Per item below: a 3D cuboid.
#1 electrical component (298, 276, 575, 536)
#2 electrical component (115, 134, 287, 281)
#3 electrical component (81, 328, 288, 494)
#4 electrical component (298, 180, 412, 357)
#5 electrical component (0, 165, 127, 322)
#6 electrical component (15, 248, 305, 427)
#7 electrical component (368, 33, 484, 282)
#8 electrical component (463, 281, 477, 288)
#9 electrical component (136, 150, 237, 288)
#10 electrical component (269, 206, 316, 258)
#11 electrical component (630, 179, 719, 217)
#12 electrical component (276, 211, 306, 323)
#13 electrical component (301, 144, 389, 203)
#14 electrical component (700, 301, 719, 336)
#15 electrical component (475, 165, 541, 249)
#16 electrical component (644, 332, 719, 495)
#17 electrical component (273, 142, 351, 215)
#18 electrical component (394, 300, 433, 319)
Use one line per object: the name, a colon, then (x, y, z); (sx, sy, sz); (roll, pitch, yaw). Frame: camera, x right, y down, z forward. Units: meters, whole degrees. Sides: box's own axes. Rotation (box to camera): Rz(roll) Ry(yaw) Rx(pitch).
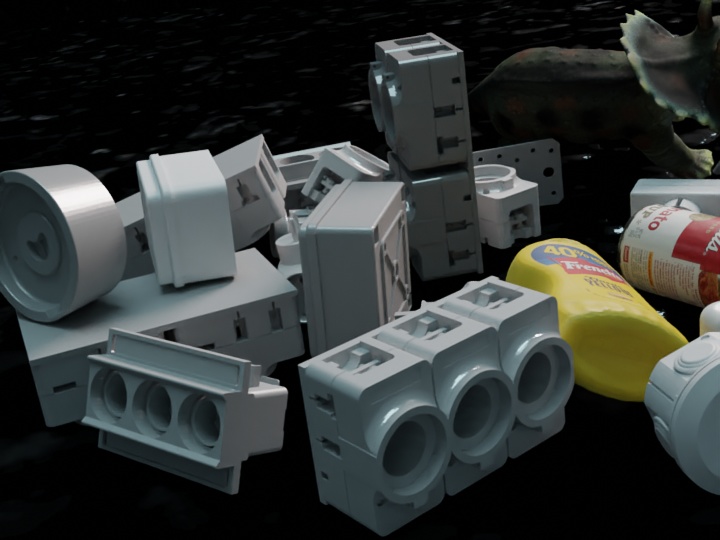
electrical component: (0.048, 0.074, 0.613); (0.150, 0.089, 0.062); (-23, 26, -33)
electrical component: (-0.159, -0.042, 0.956); (0.186, 0.060, 0.105); (-24, 20, 7)
electrical component: (-0.109, 0.084, 0.674); (0.121, 0.078, 0.063); (9, 5, 37)
electrical component: (0.000, 0.000, 0.794); (0.056, 0.108, 0.108); (2, 23, 15)
electrical component: (-0.212, -0.023, 0.763); (0.108, 0.108, 0.060); (9, 21, 36)
electrical component: (-0.145, 0.048, 0.785); (0.186, 0.060, 0.105); (-15, 22, -18)
electrical component: (0.053, -0.096, 0.910); (0.060, 0.186, 0.105); (-10, 21, -7)
electrical component: (0.099, 0.031, 0.783); (0.035, 0.035, 0.061); (-22, 28, -33)
electrical component: (-0.133, -0.041, 0.815); (0.057, 0.078, 0.113); (-9, 21, -12)
electrical component: (-0.053, -0.034, 0.986); (0.055, 0.048, 0.066); (-4, 20, -12)
electrical component: (0.266, -0.042, 0.891); (0.083, 0.047, 0.076); (3, 24, 25)
electrical component: (-0.045, -0.008, 0.862); (0.043, 0.079, 0.077); (-12, 19, 7)
electrical component: (-0.003, -0.081, 1.010); (0.050, 0.055, 0.089); (35, 13, 25)
electrical component: (0.249, 0.052, 0.643); (0.054, 0.059, 0.095); (-13, 22, -15)
electrical component: (0.117, -0.061, 0.980); (0.050, 0.055, 0.089); (-20, 25, -29)
electrical component: (0.197, 0.076, 0.576); (0.080, 0.080, 0.051); (-10, 16, -7)
electrical component: (-0.060, -0.084, 1.088); (0.121, 0.063, 0.078); (-12, 22, -11)
electrical component: (0.064, 0.051, 0.732); (0.081, 0.042, 0.063); (-4, 23, 10)
